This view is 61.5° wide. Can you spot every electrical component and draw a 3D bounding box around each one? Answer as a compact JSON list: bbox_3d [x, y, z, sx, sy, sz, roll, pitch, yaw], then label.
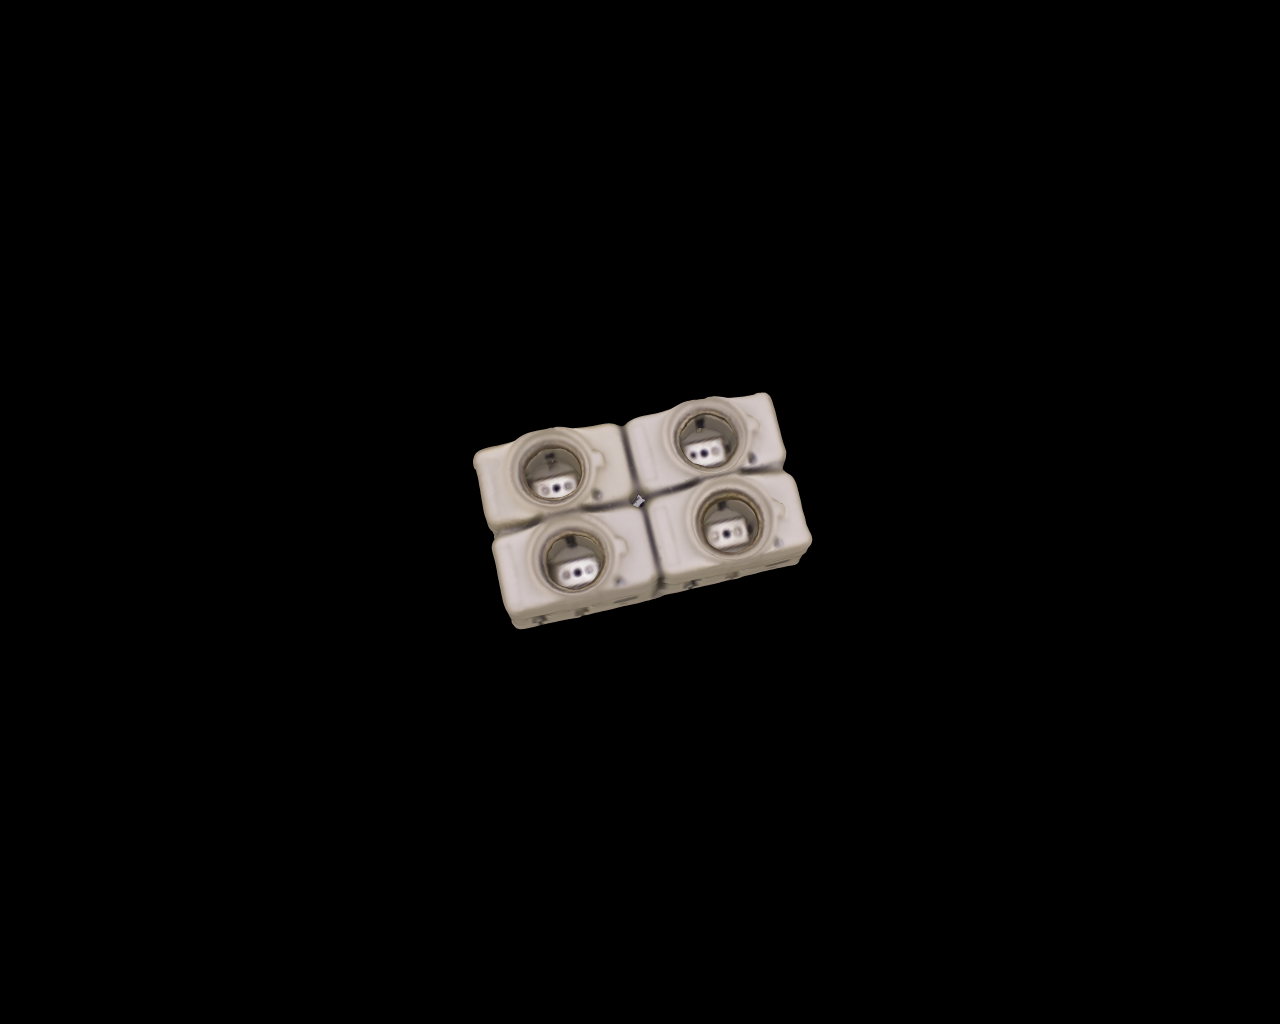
[{"bbox_3d":[0.001,-0.003,0.650,0.186,0.105,0.060,-13,-15,-4],"label":"electrical component"}]
